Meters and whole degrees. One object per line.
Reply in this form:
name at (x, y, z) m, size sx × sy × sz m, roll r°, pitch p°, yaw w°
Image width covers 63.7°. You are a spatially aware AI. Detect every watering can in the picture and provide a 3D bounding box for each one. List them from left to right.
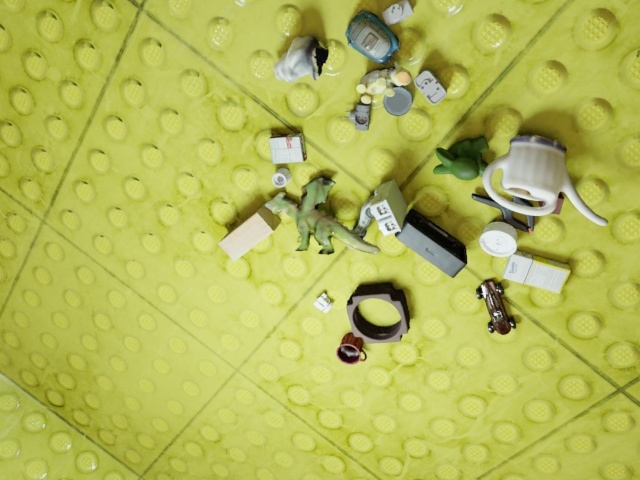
watering can at (0.629, -0.168, 1.423) m, size 0.348 × 0.103 × 0.226 m, roll 15°, pitch 81°, yaw 5°

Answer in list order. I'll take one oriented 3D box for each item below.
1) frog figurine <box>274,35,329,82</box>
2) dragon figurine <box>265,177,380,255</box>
frog figurine at (-0.071, -0.531, 1.513) m, size 0.159 × 0.122 × 0.138 m, roll 6°, pitch 83°, yaw 23°
dragon figurine at (0.005, -0.084, 1.676) m, size 0.410 × 0.123 × 0.241 m, roll 3°, pitch 100°, yaw 25°
